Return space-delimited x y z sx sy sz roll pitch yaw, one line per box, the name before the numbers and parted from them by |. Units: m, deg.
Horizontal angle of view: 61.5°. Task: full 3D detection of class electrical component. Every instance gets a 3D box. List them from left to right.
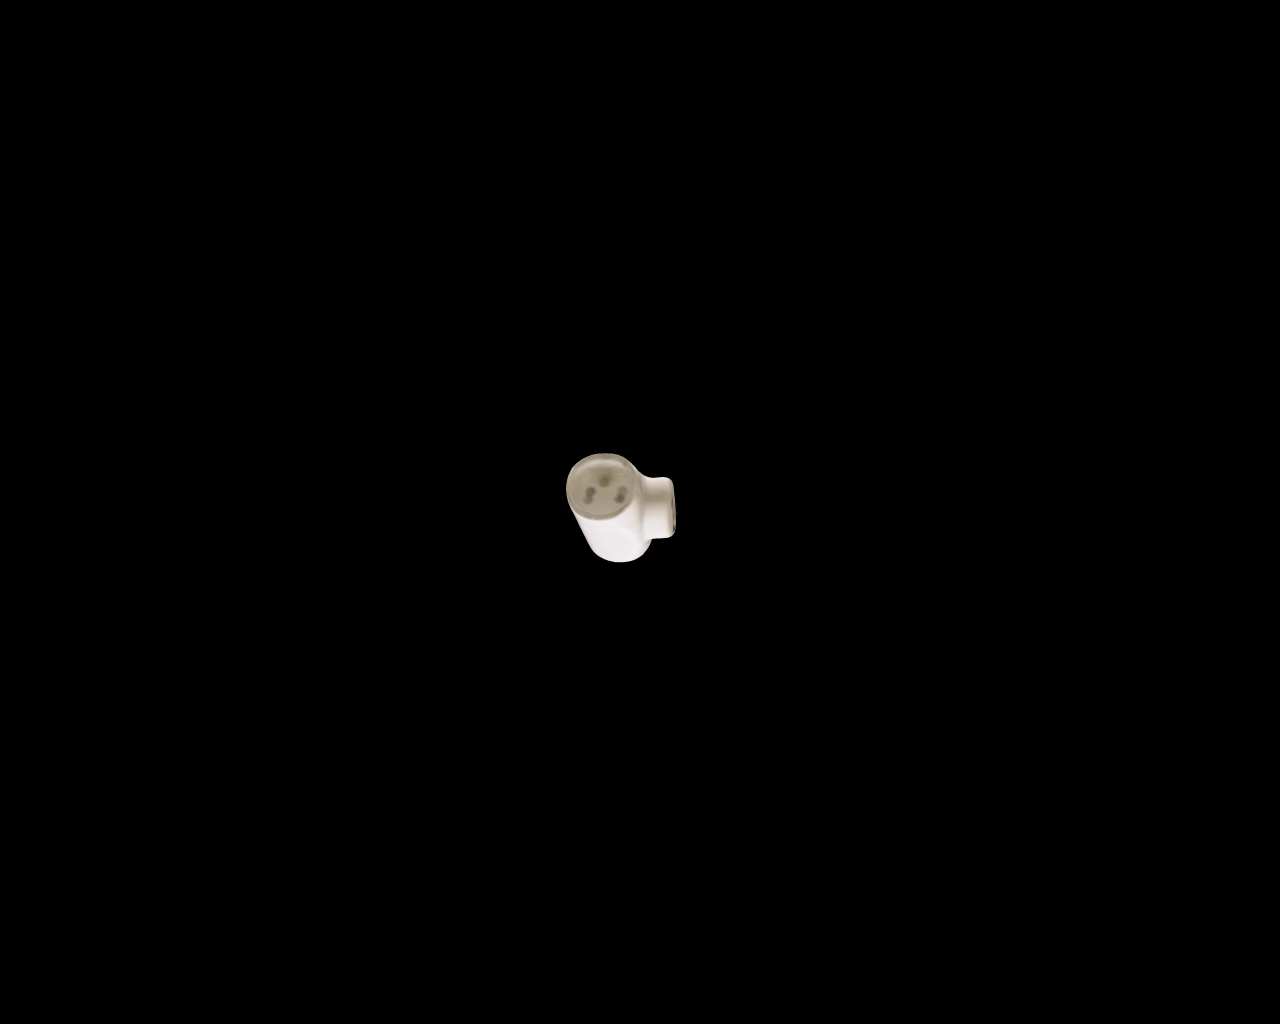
electrical component | 0.001 -0.003 0.650 0.079 0.044 0.077 -3 -22 7
